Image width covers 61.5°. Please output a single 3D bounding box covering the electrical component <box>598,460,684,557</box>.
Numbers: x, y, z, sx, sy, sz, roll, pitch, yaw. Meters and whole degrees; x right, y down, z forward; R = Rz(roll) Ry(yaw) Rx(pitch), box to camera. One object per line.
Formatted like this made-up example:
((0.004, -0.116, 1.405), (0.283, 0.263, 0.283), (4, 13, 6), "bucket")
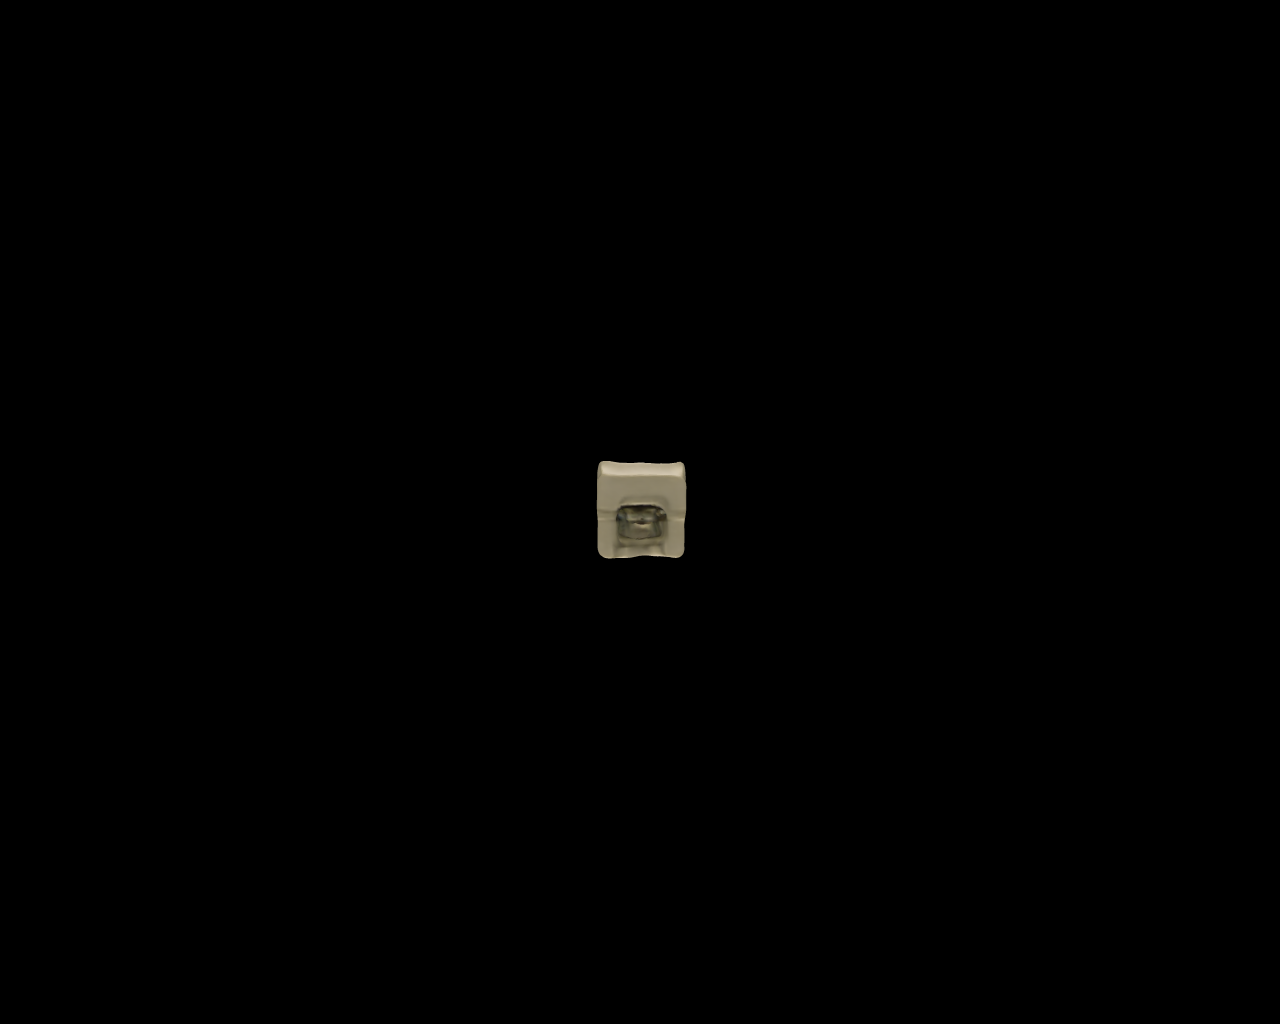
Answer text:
((0.001, -0.003, 0.650), (0.050, 0.055, 0.089), (0, 0, 0), "electrical component")
